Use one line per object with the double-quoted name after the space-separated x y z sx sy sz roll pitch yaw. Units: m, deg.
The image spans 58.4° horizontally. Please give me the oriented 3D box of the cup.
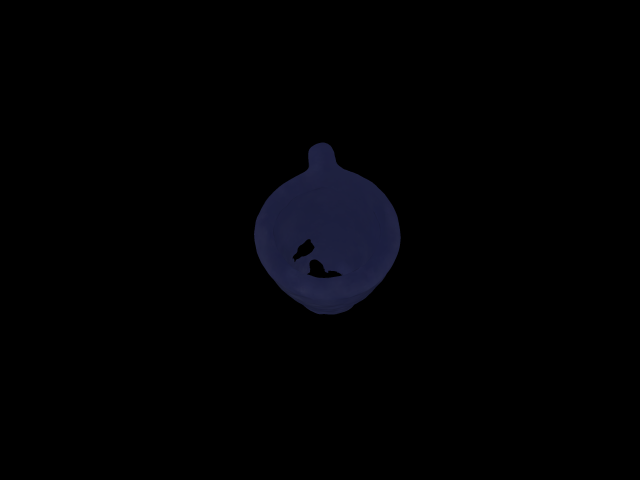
0.004 0.001 0.400 0.091 0.095 0.117 -4 62 -2 "cup"
